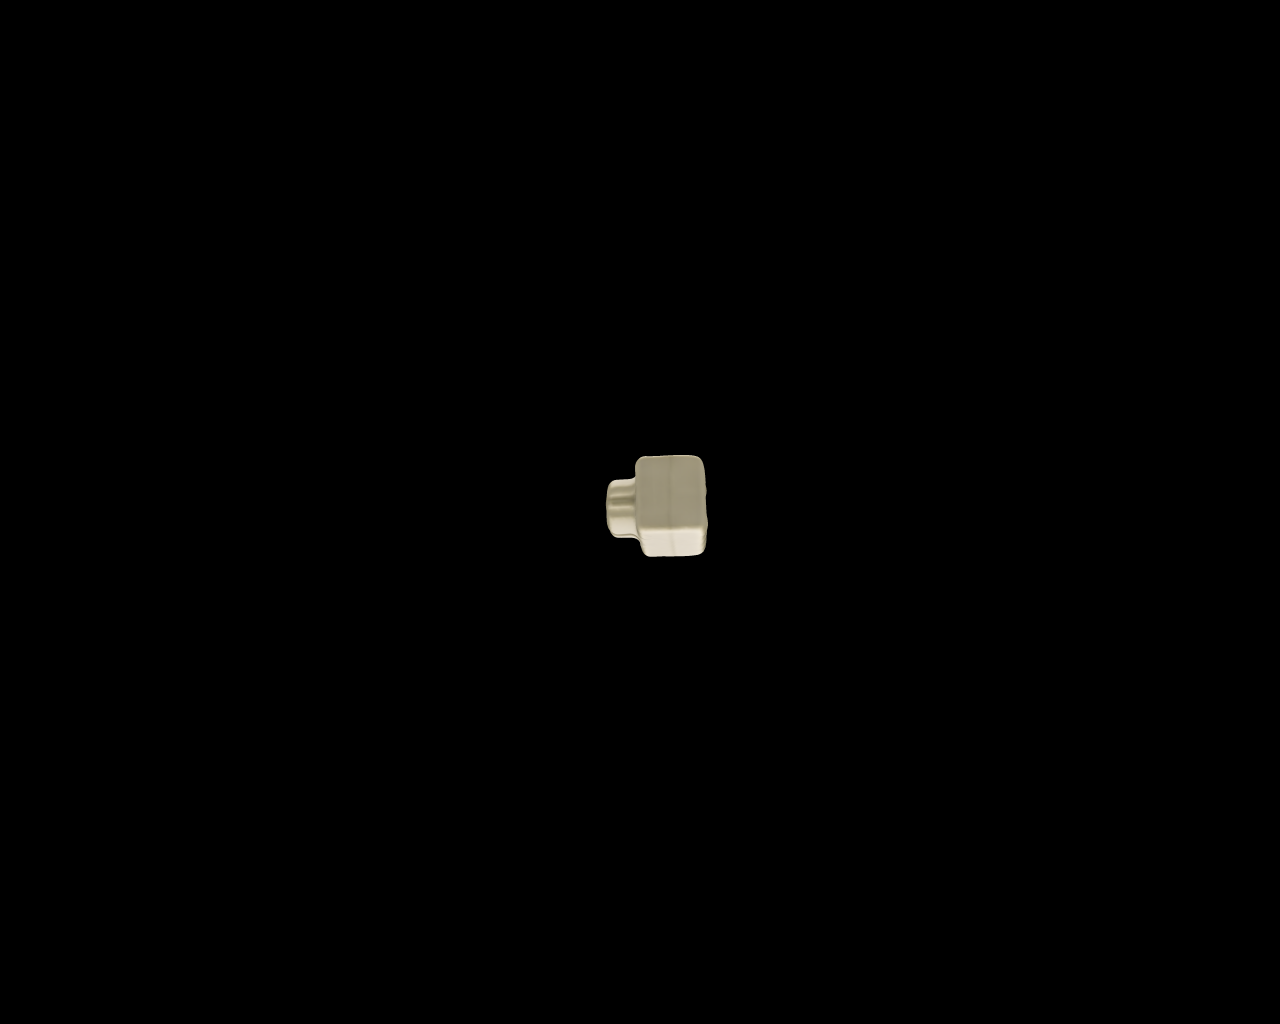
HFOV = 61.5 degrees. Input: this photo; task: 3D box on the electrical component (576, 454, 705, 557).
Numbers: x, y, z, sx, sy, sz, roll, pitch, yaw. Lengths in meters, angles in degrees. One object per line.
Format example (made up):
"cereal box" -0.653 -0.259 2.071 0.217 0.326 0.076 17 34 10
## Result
"electrical component" 0.001 -0.003 0.650 0.077 0.047 0.065 -1 -15 4
